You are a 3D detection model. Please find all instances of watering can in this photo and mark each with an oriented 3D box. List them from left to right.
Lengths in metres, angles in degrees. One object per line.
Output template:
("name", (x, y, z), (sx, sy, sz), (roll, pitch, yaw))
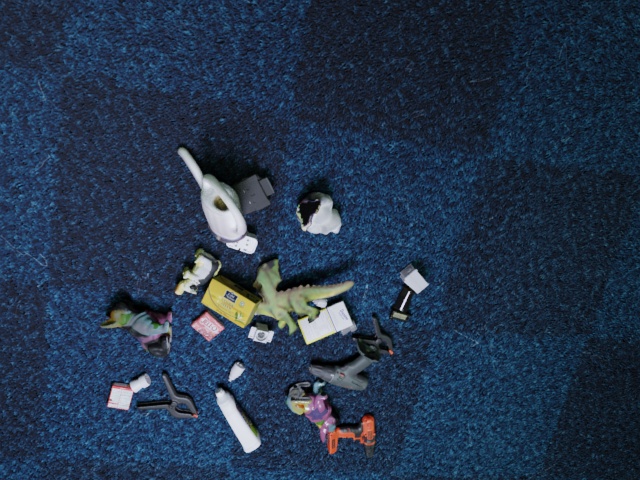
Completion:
("watering can", (-0.321, -0.125, 1.576), (0.105, 0.353, 0.219), (-31, 149, -21))

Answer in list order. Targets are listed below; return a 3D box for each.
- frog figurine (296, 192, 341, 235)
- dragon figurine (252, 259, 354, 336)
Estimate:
("frog figurine", (0.005, -0.085, 1.692), (0.159, 0.124, 0.137), (9, 100, -50))
("dragon figurine", (-0.114, 0.173, 1.730), (0.408, 0.123, 0.241), (-36, 100, 9))
